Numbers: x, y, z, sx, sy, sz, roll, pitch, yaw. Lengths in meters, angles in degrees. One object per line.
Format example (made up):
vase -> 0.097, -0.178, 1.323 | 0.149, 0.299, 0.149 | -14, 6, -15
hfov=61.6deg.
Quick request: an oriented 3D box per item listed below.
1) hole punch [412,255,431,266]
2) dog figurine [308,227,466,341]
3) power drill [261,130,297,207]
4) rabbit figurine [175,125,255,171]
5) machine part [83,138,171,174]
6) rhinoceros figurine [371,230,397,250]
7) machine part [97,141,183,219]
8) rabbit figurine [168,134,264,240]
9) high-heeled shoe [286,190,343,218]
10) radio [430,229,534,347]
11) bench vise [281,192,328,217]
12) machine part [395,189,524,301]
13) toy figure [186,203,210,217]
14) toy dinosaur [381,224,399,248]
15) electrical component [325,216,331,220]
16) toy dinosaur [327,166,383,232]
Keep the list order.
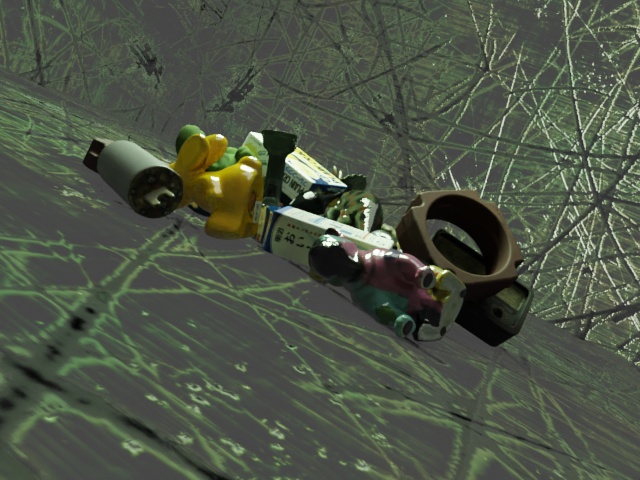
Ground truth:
hole punch -> 0.159, 0.101, 0.901 | 0.142, 0.092, 0.115 | 24, -28, 12
dog figurine -> 0.085, 0.057, 0.808 | 0.219, 0.108, 0.191 | 27, 6, 41
power drill -> -0.092, -0.110, 1.075 | 0.086, 0.207, 0.232 | 2, -5, -3
rabbit figurine -> -0.244, -0.164, 1.148 | 0.170, 0.159, 0.121 | 39, -4, -29
machine part -> -0.328, -0.128, 0.962 | 0.179, 0.056, 0.179 | 24, 7, -3
rhinoceros figurine -> 0.054, 0.013, 1.010 | 0.190, 0.073, 0.112 | -3, 41, -13
machine part -> -0.264, -0.092, 0.781 | 0.079, 0.079, 0.243 | 21, 7, -40
rabbit figurine -> -0.181, -0.082, 0.833 | 0.173, 0.162, 0.122 | 9, 14, 14
high-heeled shoe -> -0.047, -0.031, 1.081 | 0.145, 0.248, 0.086 | -27, 80, -36
radio -> 0.290, 0.095, 1.050 | 0.230, 0.131, 0.073 | 34, -38, 4
bench vise -> -0.093, -0.087, 1.291 | 0.241, 0.128, 0.223 | 21, 1, 35
machine part -> 0.254, 0.010, 0.994 | 0.201, 0.087, 0.201 | -5, 59, -24
toy figure -> -0.179, -0.058, 0.948 | 0.155, 0.064, 0.057 | 32, -30, 16
toy dinosaur -> 0.222, 0.046, 1.360 | 0.199, 0.105, 0.471 | 28, -2, 13
electrical component -> 0.006, -0.017, 1.213 | 0.119, 0.075, 0.048 | 38, -2, -27
toy dinosaur -> 0.092, -0.068, 1.360 | 0.131, 0.192, 0.405 | 25, 7, -30
